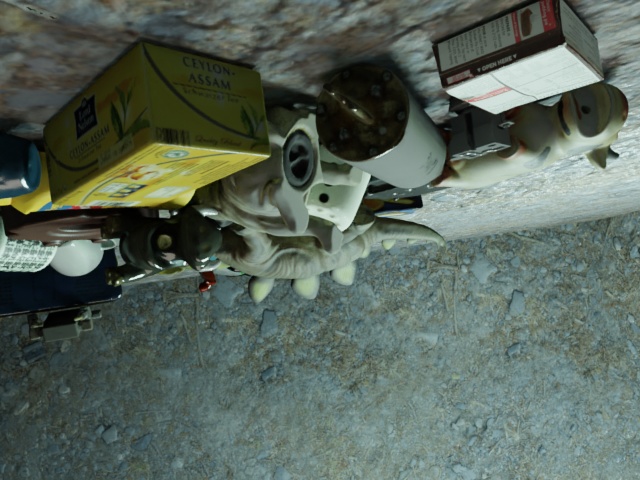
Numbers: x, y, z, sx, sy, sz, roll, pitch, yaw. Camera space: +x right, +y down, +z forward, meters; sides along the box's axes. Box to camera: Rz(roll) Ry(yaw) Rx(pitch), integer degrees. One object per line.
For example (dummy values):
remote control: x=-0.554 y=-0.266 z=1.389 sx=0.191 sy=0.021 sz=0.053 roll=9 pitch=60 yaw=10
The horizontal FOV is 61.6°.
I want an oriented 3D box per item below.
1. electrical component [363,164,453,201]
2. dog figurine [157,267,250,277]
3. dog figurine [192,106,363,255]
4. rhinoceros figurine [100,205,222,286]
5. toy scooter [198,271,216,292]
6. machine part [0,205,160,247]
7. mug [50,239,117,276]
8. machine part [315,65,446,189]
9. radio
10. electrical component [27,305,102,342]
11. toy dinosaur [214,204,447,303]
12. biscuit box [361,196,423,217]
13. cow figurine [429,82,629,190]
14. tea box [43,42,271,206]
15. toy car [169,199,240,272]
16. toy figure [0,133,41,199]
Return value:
electrical component: x=0.111 y=-0.089 z=0.687 sx=0.115 sy=0.058 sz=0.134 roll=-15 pitch=172 yaw=36
dog figurine: x=-0.239 y=0.026 z=1.132 sx=0.219 sy=0.108 sz=0.192 roll=-1 pitch=175 yaw=-25
dog figurine: x=-0.078 y=-0.065 z=0.521 sx=0.191 sy=0.121 sz=0.172 roll=8 pitch=149 yaw=29
rhinoceros figurine: x=-0.168 y=0.008 z=0.569 sx=0.112 sy=0.073 sz=0.190 roll=-3 pitch=177 yaw=-34
toy scooter: x=-0.179 y=0.019 z=0.964 sx=0.184 sy=0.135 sz=0.075 roll=-11 pitch=173 yaw=9
machine part: x=-0.287 y=-0.034 z=0.653 sx=0.179 sy=0.056 sz=0.179 roll=-9 pitch=174 yaw=-1
mug: x=-0.367 y=0.004 z=0.805 sx=0.110 sy=0.081 sz=0.107 roll=-3 pitch=164 yaw=-8
machine part: x=0.062 y=-0.091 z=0.476 sx=0.079 sy=0.079 sz=0.243 roll=-11 pitch=173 yaw=22
radio: x=-0.453 y=0.051 z=0.881 sx=0.229 sy=0.131 sz=0.073 roll=-6 pitch=174 yaw=-27
electrical component: x=-0.414 y=0.130 z=0.867 sx=0.102 sy=0.045 sz=0.078 roll=-6 pitch=-159 yaw=-7
toy dinosaur: x=-0.002 y=-0.002 z=0.762 sx=0.471 sy=0.105 sz=0.198 roll=-3 pitch=144 yaw=-17
biscuit box: x=0.056 y=-0.063 z=0.846 sx=0.203 sy=0.062 sz=0.059 roll=-8 pitch=173 yaw=-11
cow figurine: x=0.223 y=-0.104 z=0.567 sx=0.127 sy=0.085 sz=0.195 roll=3 pitch=167 yaw=-35
tea box: x=-0.129 y=-0.075 z=0.406 sx=0.170 sy=0.068 sz=0.098 roll=-15 pitch=172 yaw=42
toy car: x=-0.165 y=-0.016 z=0.817 sx=0.161 sy=0.109 sz=0.103 roll=5 pitch=-167 yaw=-34
toy figure: x=-0.303 y=-0.054 z=0.414 sx=0.154 sy=0.064 sz=0.058 roll=-3 pitch=-149 yaw=-10
